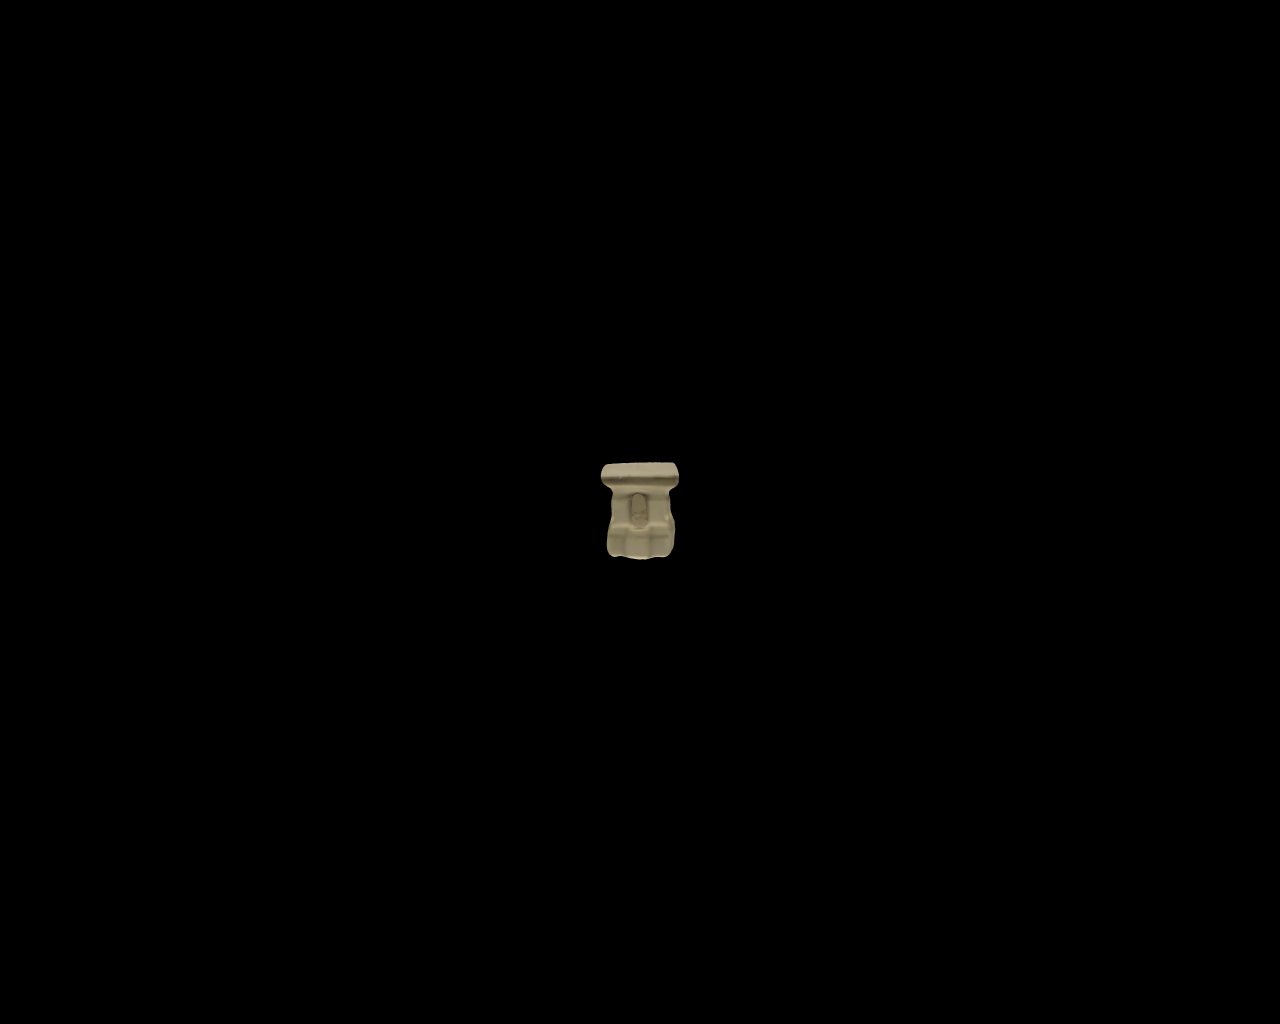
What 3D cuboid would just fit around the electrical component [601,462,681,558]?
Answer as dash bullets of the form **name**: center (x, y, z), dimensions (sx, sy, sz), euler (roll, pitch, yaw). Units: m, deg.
- **electrical component**: center (0.001, -0.003, 0.650), dimensions (0.048, 0.055, 0.066), euler (0, 2, 4)
